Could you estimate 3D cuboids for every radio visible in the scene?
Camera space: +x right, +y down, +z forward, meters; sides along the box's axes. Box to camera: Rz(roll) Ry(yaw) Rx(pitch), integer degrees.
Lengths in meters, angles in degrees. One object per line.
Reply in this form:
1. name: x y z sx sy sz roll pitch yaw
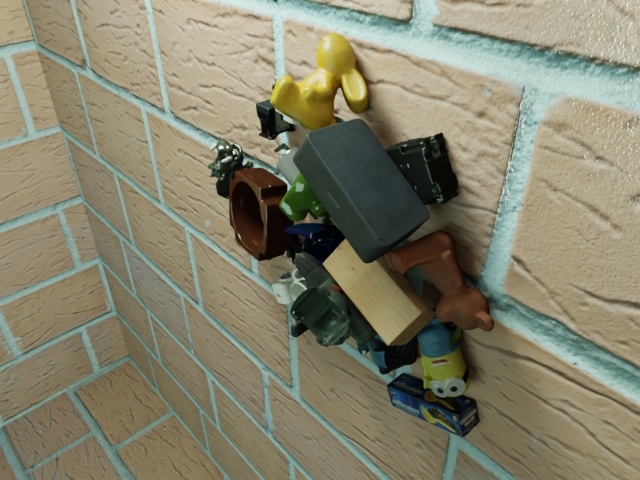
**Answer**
1. radio: 0.071 -0.089 0.907 0.229 0.131 0.073 57 147 9

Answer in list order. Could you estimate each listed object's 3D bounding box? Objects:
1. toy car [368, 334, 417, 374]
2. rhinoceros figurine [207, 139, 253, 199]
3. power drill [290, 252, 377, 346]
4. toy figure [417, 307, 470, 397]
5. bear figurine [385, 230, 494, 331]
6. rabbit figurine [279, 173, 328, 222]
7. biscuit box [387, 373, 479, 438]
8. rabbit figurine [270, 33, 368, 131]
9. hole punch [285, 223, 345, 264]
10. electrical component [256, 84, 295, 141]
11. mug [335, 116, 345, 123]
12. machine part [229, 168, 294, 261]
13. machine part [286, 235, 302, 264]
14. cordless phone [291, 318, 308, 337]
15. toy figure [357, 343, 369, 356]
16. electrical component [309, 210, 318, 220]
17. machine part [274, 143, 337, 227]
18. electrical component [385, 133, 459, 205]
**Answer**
1. toy car: 0.149 0.207 1.159 0.103 0.109 0.161 -120 14 -48
2. rhinoceros figurine: -0.237 -0.185 1.378 0.073 0.112 0.190 50 153 22
3. power drill: 0.010 0.117 1.026 0.232 0.086 0.207 45 -173 7
4. toy figure: 0.242 0.219 1.048 0.082 0.089 0.180 -17 91 52
5. bear figurine: 0.214 0.087 0.956 0.120 0.132 0.195 174 73 -88
6. rabbit figurine: 0.036 -0.087 1.035 0.170 0.121 0.159 34 139 -8
7. biscuit box: 0.239 0.352 1.161 0.203 0.063 0.059 8 118 51
8. rabbit figurine: 0.011 -0.279 0.956 0.162 0.173 0.122 28 -178 7
9. hole punch: -0.002 -0.004 1.183 0.142 0.116 0.092 7 125 53
10. electrical component: -0.097 -0.281 1.153 0.048 0.075 0.119 29 138 39
11. mug: 0.009 -0.196 1.073 0.107 0.081 0.109 126 137 -61
12. machine part: -0.146 -0.067 1.332 0.201 0.087 0.201 35 128 46
13. machine part: -0.045 0.030 1.339 0.139 0.039 0.084 25 126 45
14. cordless phone: 0.005 0.196 1.256 0.089 0.184 0.146 29 134 33
15. toy figure: 0.104 0.204 1.242 0.058 0.064 0.154 -1 125 12
16. electrical component: -0.016 -0.079 1.232 0.063 0.021 0.094 50 149 17
17. machine part: -0.015 -0.119 1.156 0.243 0.079 0.079 51 145 18
18. electrical component: 0.164 -0.115 0.935 0.134 0.058 0.114 -6 106 54
